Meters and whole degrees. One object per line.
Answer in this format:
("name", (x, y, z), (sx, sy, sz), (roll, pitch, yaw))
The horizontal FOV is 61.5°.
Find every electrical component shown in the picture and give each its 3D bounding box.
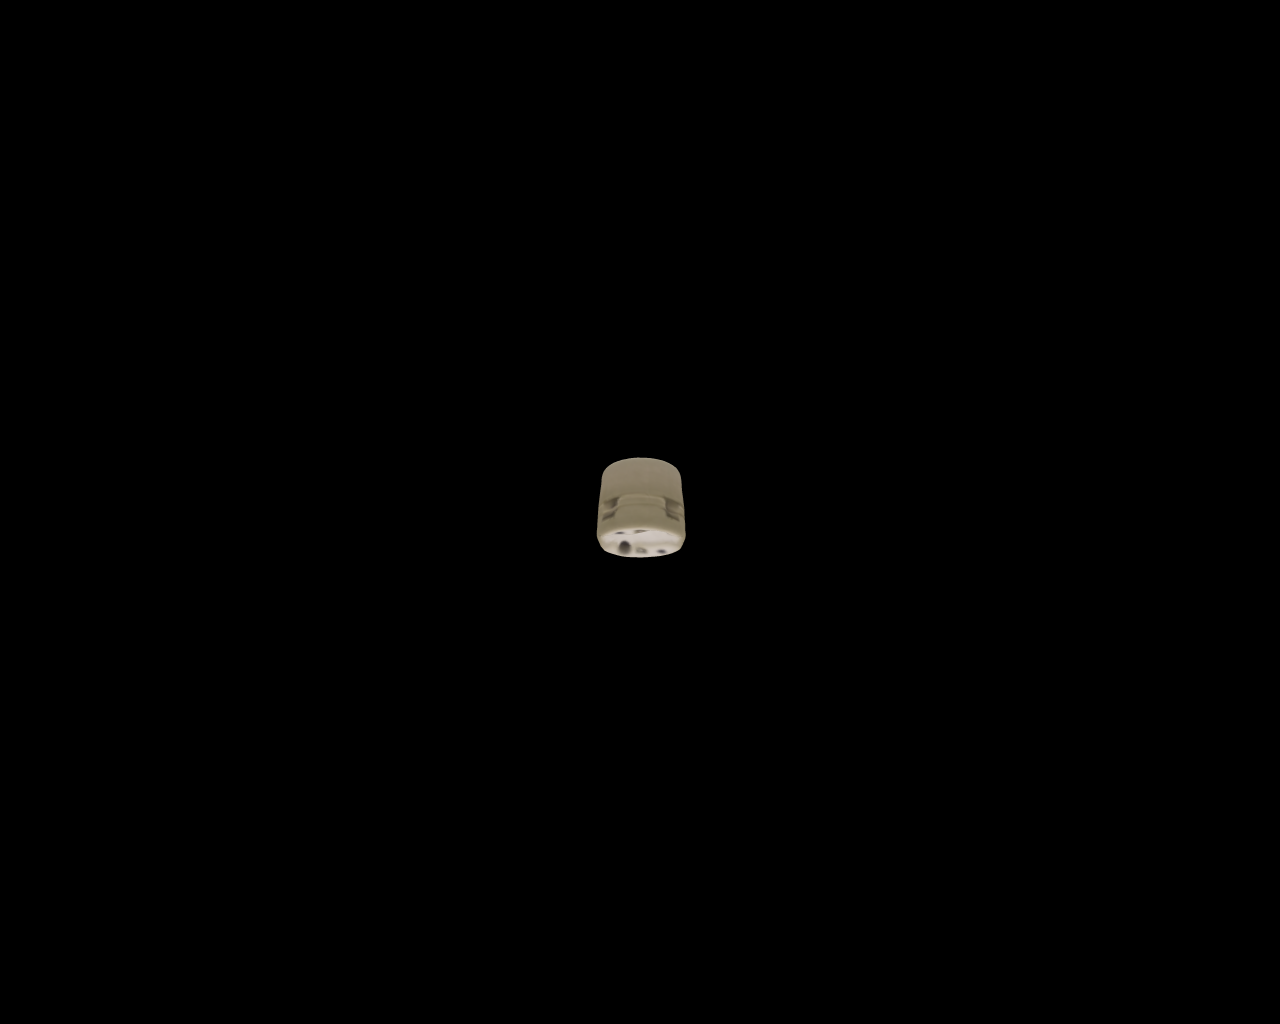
("electrical component", (0.001, -0.003, 0.650), (0.055, 0.047, 0.055), (0, -23, 0))
